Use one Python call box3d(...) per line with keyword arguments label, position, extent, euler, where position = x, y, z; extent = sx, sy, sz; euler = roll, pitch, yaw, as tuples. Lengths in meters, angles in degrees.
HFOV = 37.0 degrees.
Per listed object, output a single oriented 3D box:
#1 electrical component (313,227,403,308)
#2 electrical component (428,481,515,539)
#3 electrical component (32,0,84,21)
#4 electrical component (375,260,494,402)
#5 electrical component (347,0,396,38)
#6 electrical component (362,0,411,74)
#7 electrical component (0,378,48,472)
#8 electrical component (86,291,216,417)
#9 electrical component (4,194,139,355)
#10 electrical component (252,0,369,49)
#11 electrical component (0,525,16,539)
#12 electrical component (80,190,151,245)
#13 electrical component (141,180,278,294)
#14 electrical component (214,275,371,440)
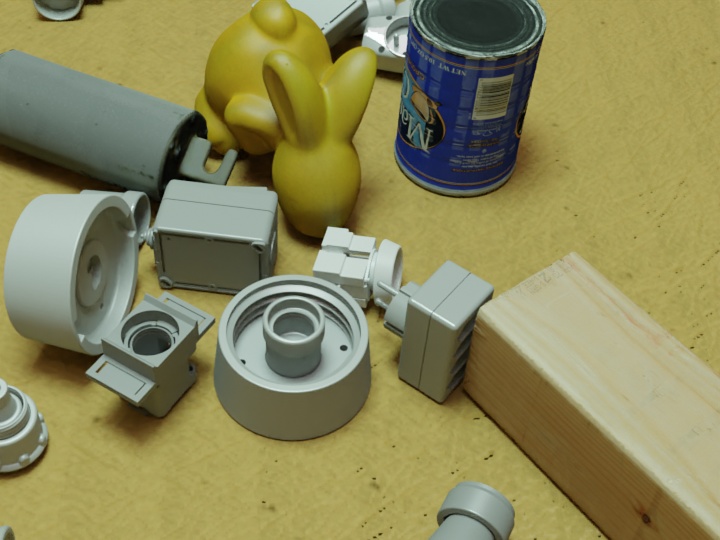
box3d(label="electrical component", position=(0.000, 0.000, 0.775), extent=(0.055, 0.048, 0.066), euler=(7, 48, 12))
box3d(label="electrical component", position=(0.063, 0.160, 0.638), extent=(0.045, 0.045, 0.055), euler=(23, 50, 15))
box3d(label="electrical component", position=(-0.261, -0.272, 0.997), extent=(0.079, 0.044, 0.077), euler=(-4, 49, -7))
box3d(label="electrical component", position=(0.041, 0.033, 0.723), extent=(0.076, 0.083, 0.047), euler=(31, 53, 22))
box3d(label="electrical component", position=(0.006, -0.236, 0.991), extent=(0.046, 0.040, 0.040), euler=(-17, 52, -12))
box3d(label="electrical component", position=(0.046, -0.212, 0.959), extent=(0.077, 0.044, 0.079), euler=(11, 72, 5))
box3d(label="electrical component", position=(-0.221, 0.091, 0.664), extent=(0.048, 0.062, 0.048), euler=(2, 48, -3))
box3d(label="electrical component", position=(-0.134, 0.058, 0.700), extent=(0.042, 0.063, 0.081), euler=(26, 51, 19))
box3d(label="electrical component", position=(-0.198, 0.000, 0.721), extent=(0.060, 0.108, 0.108), euler=(7, 48, 10))
box3d(label="electrical component", position=(-0.047, -0.221, 0.940), extent=(0.096, 0.061, 0.061), euler=(-39, 86, 1))
box3d(label="electrical component", position=(-0.227, 0.168, 0.607), extent=(0.055, 0.045, 0.045), euler=(-1, 48, -5))
box3d(label="electrical component", position=(-0.184, -0.040, 0.801), extent=(0.046, 0.040, 0.040), euler=(7, 48, 9))
box3d(label="electrical component", position=(-0.109, -0.026, 0.778), extent=(0.096, 0.061, 0.061), euler=(7, 48, 2))
box3d(label="electrical component", position=(-0.044, 0.051, 0.715), extent=(0.108, 0.060, 0.108), euler=(2, 48, -3))
